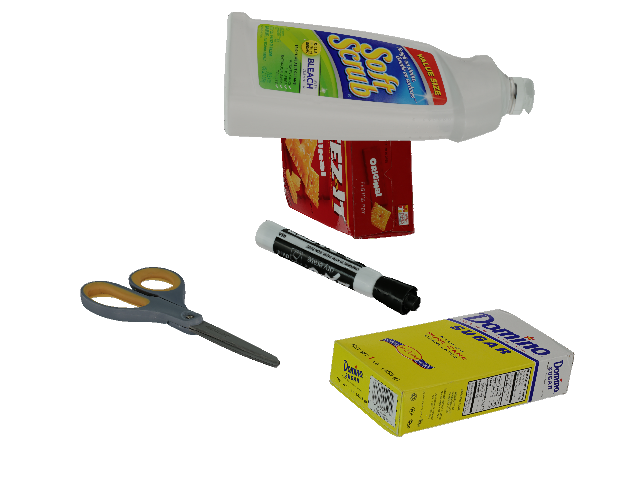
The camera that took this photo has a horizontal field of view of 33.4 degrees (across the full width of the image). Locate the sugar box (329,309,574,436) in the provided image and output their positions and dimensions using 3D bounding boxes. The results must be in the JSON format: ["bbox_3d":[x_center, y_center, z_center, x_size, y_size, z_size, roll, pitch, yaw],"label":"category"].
[{"bbox_3d":[0.106,0.101,0.851,0.175,0.048,0.093,-11,27,-31],"label":"sugar box"}]

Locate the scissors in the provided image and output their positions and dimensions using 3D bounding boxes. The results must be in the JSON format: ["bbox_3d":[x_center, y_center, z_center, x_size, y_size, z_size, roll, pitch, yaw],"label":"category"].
[{"bbox_3d":[-0.103,0.058,0.879,0.202,0.016,0.096,12,26,22],"label":"scissors"}]

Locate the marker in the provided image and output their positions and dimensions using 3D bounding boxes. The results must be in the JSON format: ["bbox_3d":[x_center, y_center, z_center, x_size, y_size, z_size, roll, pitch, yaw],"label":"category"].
[{"bbox_3d":[0.011,0.017,0.677,0.121,0.020,0.020,24,12,29],"label":"marker"}]

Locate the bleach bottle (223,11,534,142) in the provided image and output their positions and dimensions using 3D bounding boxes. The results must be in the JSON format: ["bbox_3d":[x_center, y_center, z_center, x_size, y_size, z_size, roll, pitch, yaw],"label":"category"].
[{"bbox_3d":[0.048,-0.130,0.877,0.250,0.102,0.068,2,-27,-3],"label":"bleach bottle"}]

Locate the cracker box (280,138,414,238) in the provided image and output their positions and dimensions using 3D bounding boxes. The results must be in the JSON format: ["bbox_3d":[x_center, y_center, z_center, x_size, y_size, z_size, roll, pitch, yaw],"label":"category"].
[{"bbox_3d":[0.020,-0.100,1.080,0.072,0.164,0.214,-7,12,-17],"label":"cracker box"}]
